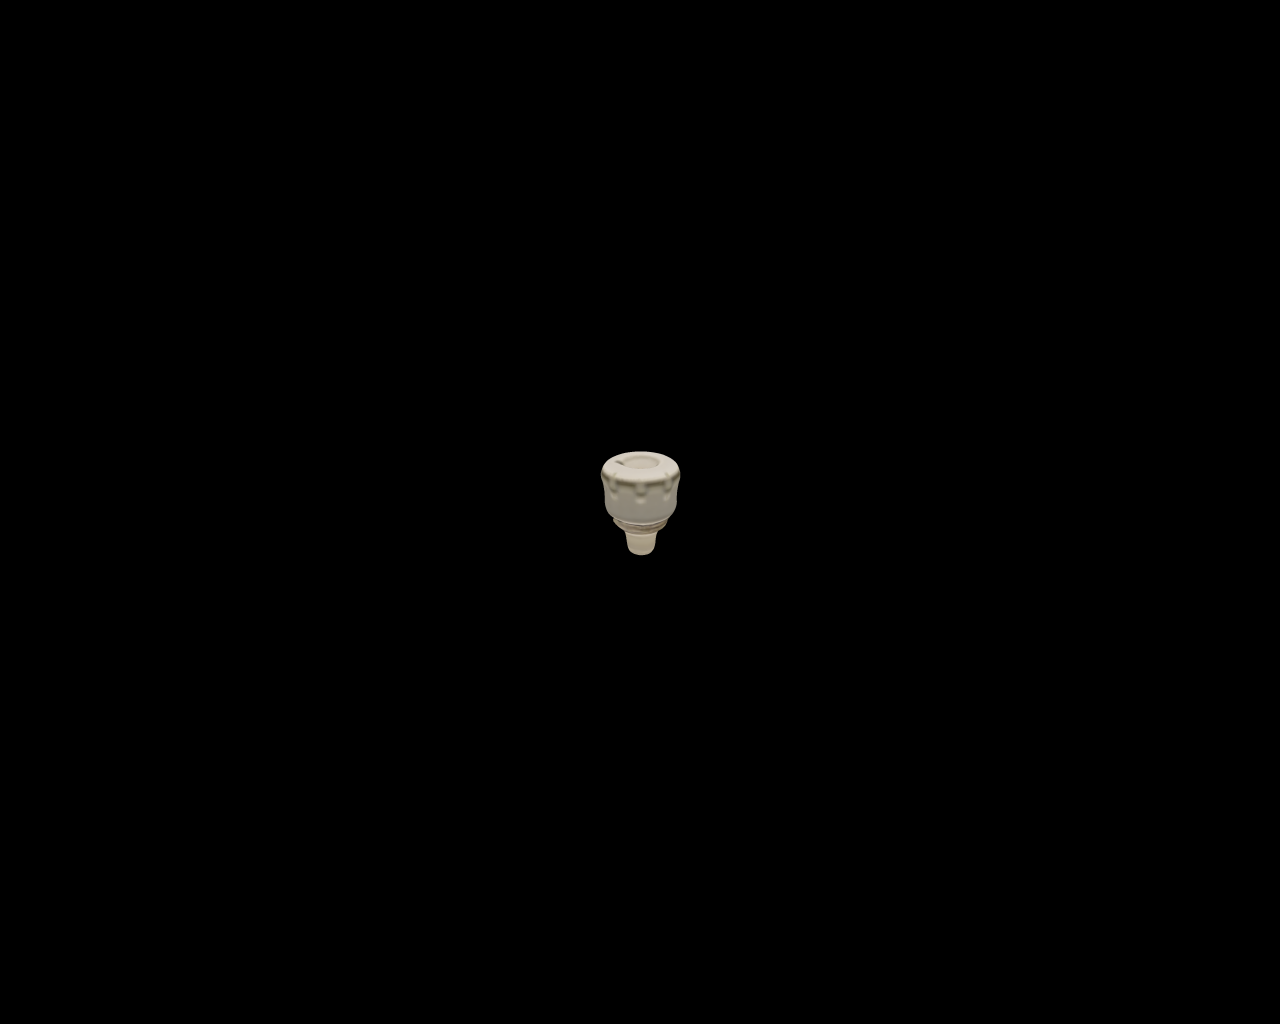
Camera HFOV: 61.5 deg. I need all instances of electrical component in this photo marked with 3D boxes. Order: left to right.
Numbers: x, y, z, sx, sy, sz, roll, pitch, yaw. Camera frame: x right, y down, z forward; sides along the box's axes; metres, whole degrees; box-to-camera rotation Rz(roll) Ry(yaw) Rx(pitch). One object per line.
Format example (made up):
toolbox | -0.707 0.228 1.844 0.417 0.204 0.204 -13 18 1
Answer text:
electrical component | 0.001 -0.003 0.650 0.048 0.062 0.048 0 24 0
